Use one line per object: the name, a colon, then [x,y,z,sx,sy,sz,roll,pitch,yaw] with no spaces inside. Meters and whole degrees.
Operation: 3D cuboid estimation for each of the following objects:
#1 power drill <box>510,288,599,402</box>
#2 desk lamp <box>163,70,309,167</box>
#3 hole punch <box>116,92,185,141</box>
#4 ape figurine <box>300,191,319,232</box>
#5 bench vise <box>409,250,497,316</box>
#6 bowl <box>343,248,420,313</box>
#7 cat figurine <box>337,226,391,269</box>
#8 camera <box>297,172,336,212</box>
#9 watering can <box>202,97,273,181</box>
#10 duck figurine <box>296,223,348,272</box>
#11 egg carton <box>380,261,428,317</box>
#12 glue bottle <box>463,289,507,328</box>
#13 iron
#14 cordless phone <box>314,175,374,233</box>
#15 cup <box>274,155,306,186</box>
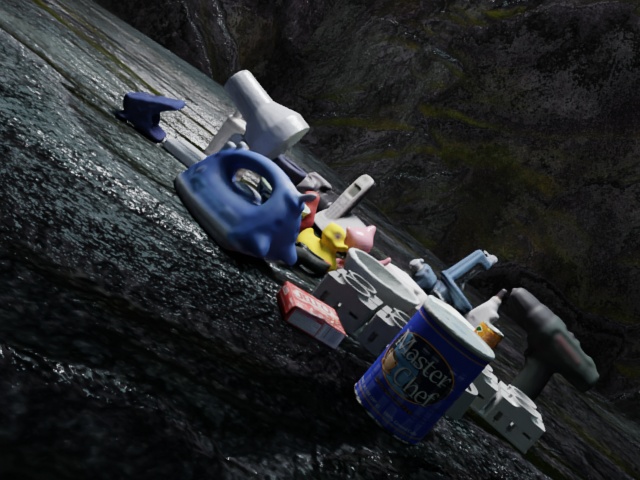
power drill: [0.419,0.240,1.142,0.229,0.208,0.076,40,10,14]
desk lamp: [-0.155,-0.204,1.109,0.203,0.213,0.118,38,10,1]
hole punch: [-0.323,-0.254,1.101,0.101,0.091,0.108,35,10,-15]
ape figurine: [-0.036,-0.069,1.271,0.076,0.092,0.078,41,10,15]
bench vise: [0.327,0.099,1.416,0.208,0.219,0.121,31,12,-34]
bowl: [0.101,0.093,1.078,0.167,0.074,0.167,37,10,-7]
cat figurine: [0.090,0.027,1.207,0.128,0.117,0.067,36,10,-8]
camera: [-0.013,-0.115,1.527,0.136,0.100,0.144,43,11,24]
watering can: [-0.159,-0.222,1.230,0.172,0.194,0.101,42,11,24]
duck figurine: [0.010,0.004,1.125,0.104,0.086,0.078,43,11,28]
egg carton: [0.168,0.110,1.248,0.108,0.069,0.150,31,12,-35]
glue bottle: [0.397,0.188,1.396,0.037,0.173,0.078,26,15,-48]
iron: [-0.118,-0.077,0.880,0.257,0.141,0.119,43,11,28]
cordless phone: [0.081,-0.068,1.404,0.094,0.185,0.147,27,15,-46]
cup: [-0.106,-0.159,1.421,0.118,0.095,0.091,35,10,-14]
